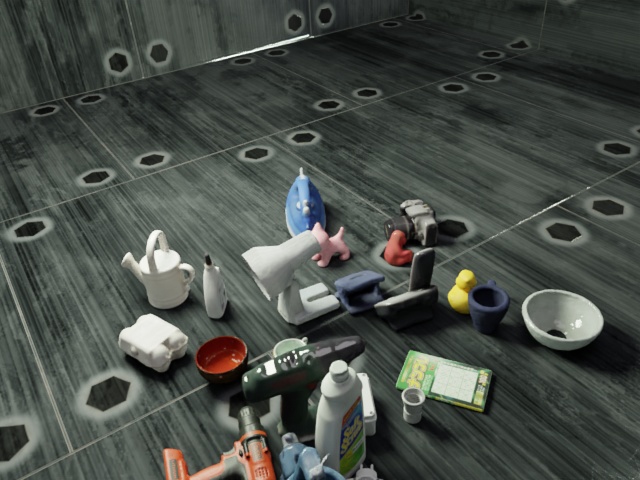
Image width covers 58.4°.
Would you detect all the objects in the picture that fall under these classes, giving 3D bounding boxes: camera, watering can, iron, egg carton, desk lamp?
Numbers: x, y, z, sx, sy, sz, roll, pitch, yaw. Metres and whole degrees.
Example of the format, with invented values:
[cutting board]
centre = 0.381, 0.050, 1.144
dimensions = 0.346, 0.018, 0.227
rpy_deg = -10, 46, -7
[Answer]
[camera]
centre = 0.245, -0.052, 1.600
dimensions = 0.137, 0.101, 0.143
rpy_deg = -11, 36, -10
[watering can]
centre = -0.398, 0.067, 1.405
dimensions = 0.173, 0.194, 0.100
rpy_deg = -10, 36, -8
[iron]
centre = -0.041, -0.094, 1.649
dimensions = 0.118, 0.142, 0.258
rpy_deg = -6, 35, -3
[egg carton]
centre = -0.374, 0.230, 1.280
dimensions = 0.149, 0.069, 0.107
rpy_deg = 19, 41, 29
[desk lamp]
centre = -0.068, 0.087, 1.331
dimensions = 0.204, 0.214, 0.117
rpy_deg = -20, 38, -22

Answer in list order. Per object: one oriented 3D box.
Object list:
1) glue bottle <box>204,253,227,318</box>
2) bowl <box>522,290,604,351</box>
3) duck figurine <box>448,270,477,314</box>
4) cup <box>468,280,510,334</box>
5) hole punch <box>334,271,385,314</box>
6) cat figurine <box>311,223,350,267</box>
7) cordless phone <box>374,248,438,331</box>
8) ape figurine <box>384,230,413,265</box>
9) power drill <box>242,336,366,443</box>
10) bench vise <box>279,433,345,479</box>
[glue bottle]
centre = -0.255, 0.101, 1.363
dimensions = 0.037, 0.173, 0.078
rpy_deg = 0, 35, 6
[bowl]
centre = 0.526, 0.188, 1.258
dimensions = 0.167, 0.075, 0.167
rpy_deg = -2, 35, 2
[duck figurine]
centre = 0.347, 0.117, 1.365
dimensions = 0.077, 0.086, 0.104
rpy_deg = 3, 36, 10
[cup]
centre = 0.379, 0.155, 1.300
dimensions = 0.091, 0.095, 0.118
rpy_deg = 9, 37, 17
[hole punch]
centre = 0.093, 0.111, 1.389
dimensions = 0.109, 0.091, 0.100
rpy_deg = -17, 37, -18
[cat figurine]
centre = 0.014, 0.005, 1.523
dimensions = 0.128, 0.118, 0.067
rpy_deg = -20, 38, -22
[cordless phone]
centre = 0.200, 0.103, 1.311
dimensions = 0.148, 0.185, 0.094
rpy_deg = -19, 38, -20
[ape figurine]
centre = 0.207, 0.016, 1.514
dimensions = 0.076, 0.092, 0.077
rpy_deg = -10, 36, -9
[power drill]
centre = -0.024, 0.277, 1.062
dimensions = 0.230, 0.209, 0.075
rpy_deg = -12, 36, -11
[bench vise]
centre = -0.030, 0.383, 0.902
dimensions = 0.122, 0.220, 0.206
rpy_deg = -27, 41, -30
